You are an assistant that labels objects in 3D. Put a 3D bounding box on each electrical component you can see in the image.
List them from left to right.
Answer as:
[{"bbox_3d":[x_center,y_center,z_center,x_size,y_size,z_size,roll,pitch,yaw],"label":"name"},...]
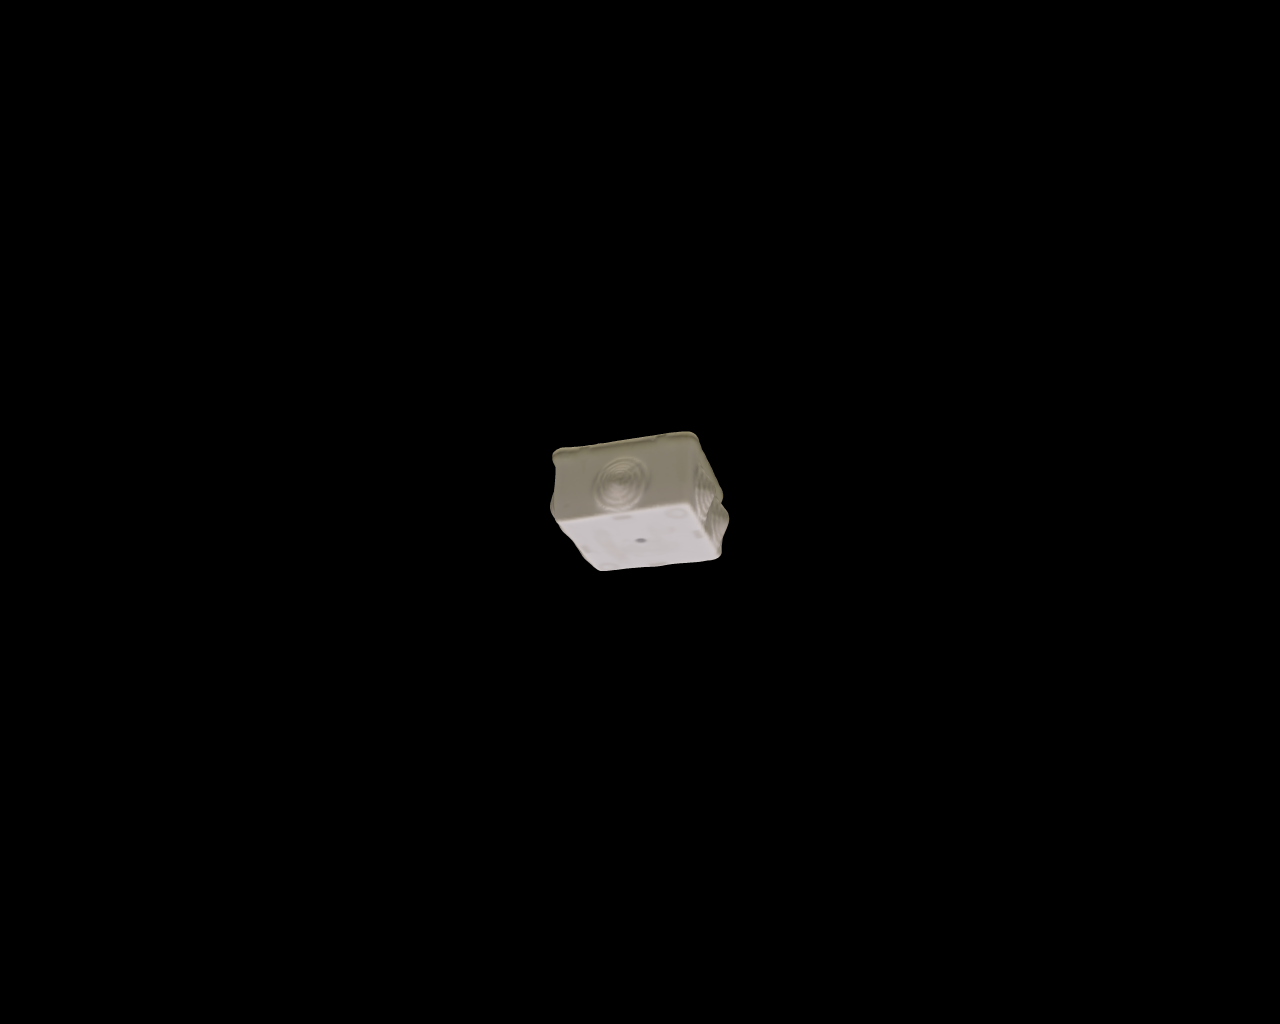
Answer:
[{"bbox_3d":[0.001,-0.003,0.650,0.100,0.048,0.099,-7,-27,14],"label":"electrical component"}]
